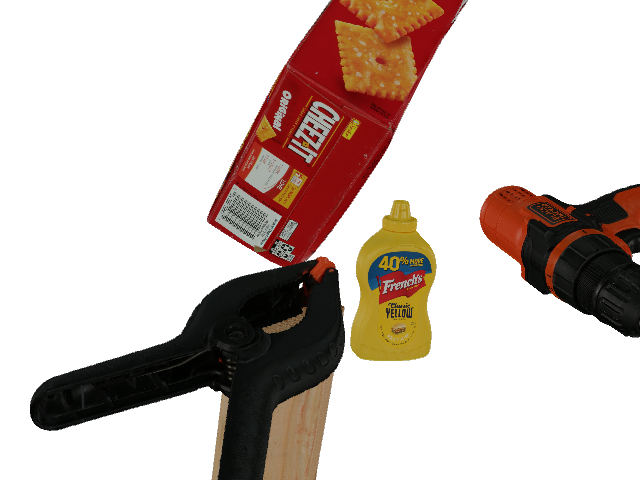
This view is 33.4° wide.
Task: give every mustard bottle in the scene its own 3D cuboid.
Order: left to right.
[{"bbox_3d":[0.090,0.046,1.276,0.096,0.192,0.058,0,14,-13],"label":"mustard bottle"}]

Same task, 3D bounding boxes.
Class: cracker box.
[{"bbox_3d":[0.027,-0.105,0.652,0.072,0.213,0.164,32,-36,-2],"label":"cracker box"}]

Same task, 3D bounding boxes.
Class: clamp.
[{"bbox_3d":[-0.036,0.065,0.505,0.120,0.039,0.171,33,48,29],"label":"clamp"}]

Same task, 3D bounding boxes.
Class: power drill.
[{"bbox_3d":[0.229,-0.003,0.736,0.187,0.057,0.185,-12,29,-20],"label":"power drill"}]

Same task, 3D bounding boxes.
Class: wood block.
[{"bbox_3d":[-0.042,0.159,0.972,0.090,0.206,0.090,11,23,5],"label":"wood block"}]
